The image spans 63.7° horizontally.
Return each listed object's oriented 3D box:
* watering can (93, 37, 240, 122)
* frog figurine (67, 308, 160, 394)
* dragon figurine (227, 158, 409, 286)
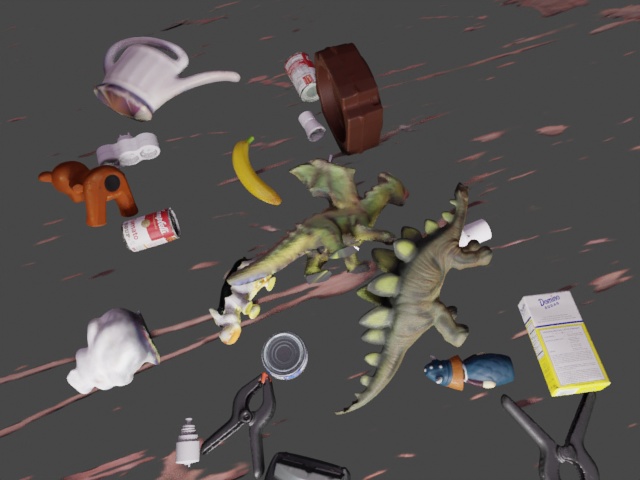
[{"bbox_3d":[-0.383,-0.379,1.227,0.349,0.102,0.228,22,69,14],"label":"watering can"},{"bbox_3d":[-0.392,0.207,0.948,0.161,0.121,0.138,-26,86,-20],"label":"frog figurine"},{"bbox_3d":[0.003,-0.052,1.031,0.411,0.119,0.247,-8,62,-15],"label":"dragon figurine"}]
